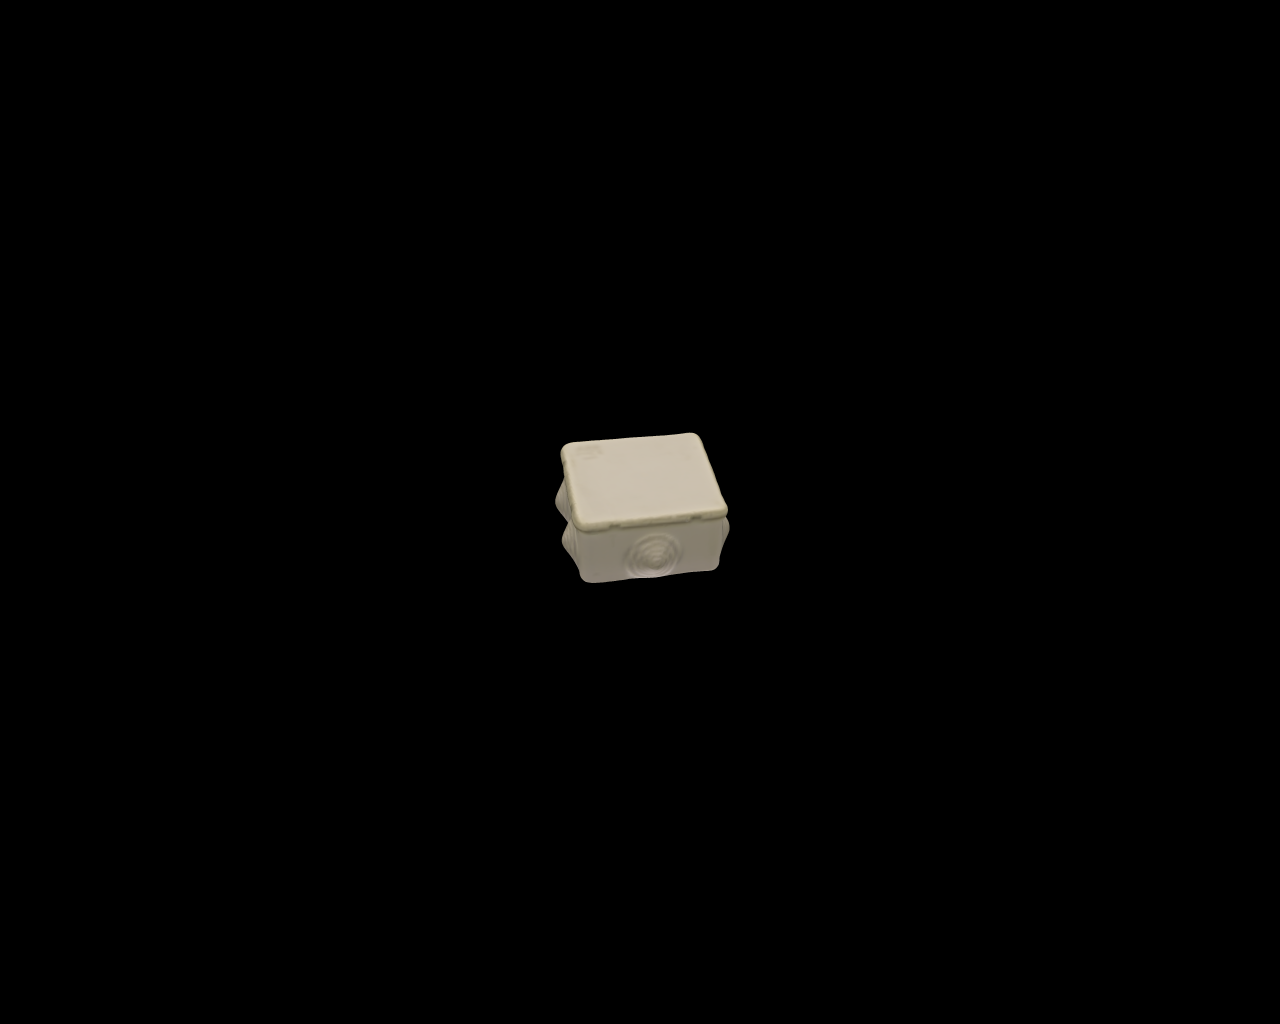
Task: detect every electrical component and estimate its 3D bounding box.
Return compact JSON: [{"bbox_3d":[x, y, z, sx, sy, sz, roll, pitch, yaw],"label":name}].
[{"bbox_3d":[0.001,-0.003,0.650,0.100,0.048,0.100,-6,37,-7],"label":"electrical component"}]
